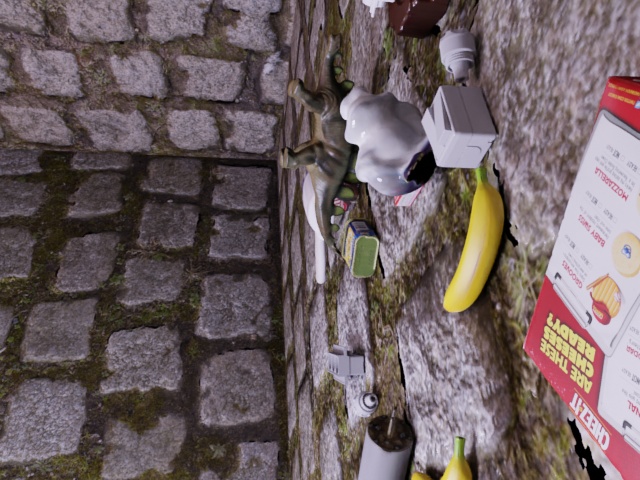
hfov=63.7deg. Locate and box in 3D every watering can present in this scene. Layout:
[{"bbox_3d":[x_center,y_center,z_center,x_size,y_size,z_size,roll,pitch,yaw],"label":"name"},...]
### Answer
[{"bbox_3d":[0.004,-0.071,1.416,0.104,0.340,0.229,2,32,-9],"label":"watering can"}]

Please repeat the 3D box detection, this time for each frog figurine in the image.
[{"bbox_3d":[0.092,-0.142,0.741,0.161,0.138,0.121,31,-5,26],"label":"frog figurine"}]
